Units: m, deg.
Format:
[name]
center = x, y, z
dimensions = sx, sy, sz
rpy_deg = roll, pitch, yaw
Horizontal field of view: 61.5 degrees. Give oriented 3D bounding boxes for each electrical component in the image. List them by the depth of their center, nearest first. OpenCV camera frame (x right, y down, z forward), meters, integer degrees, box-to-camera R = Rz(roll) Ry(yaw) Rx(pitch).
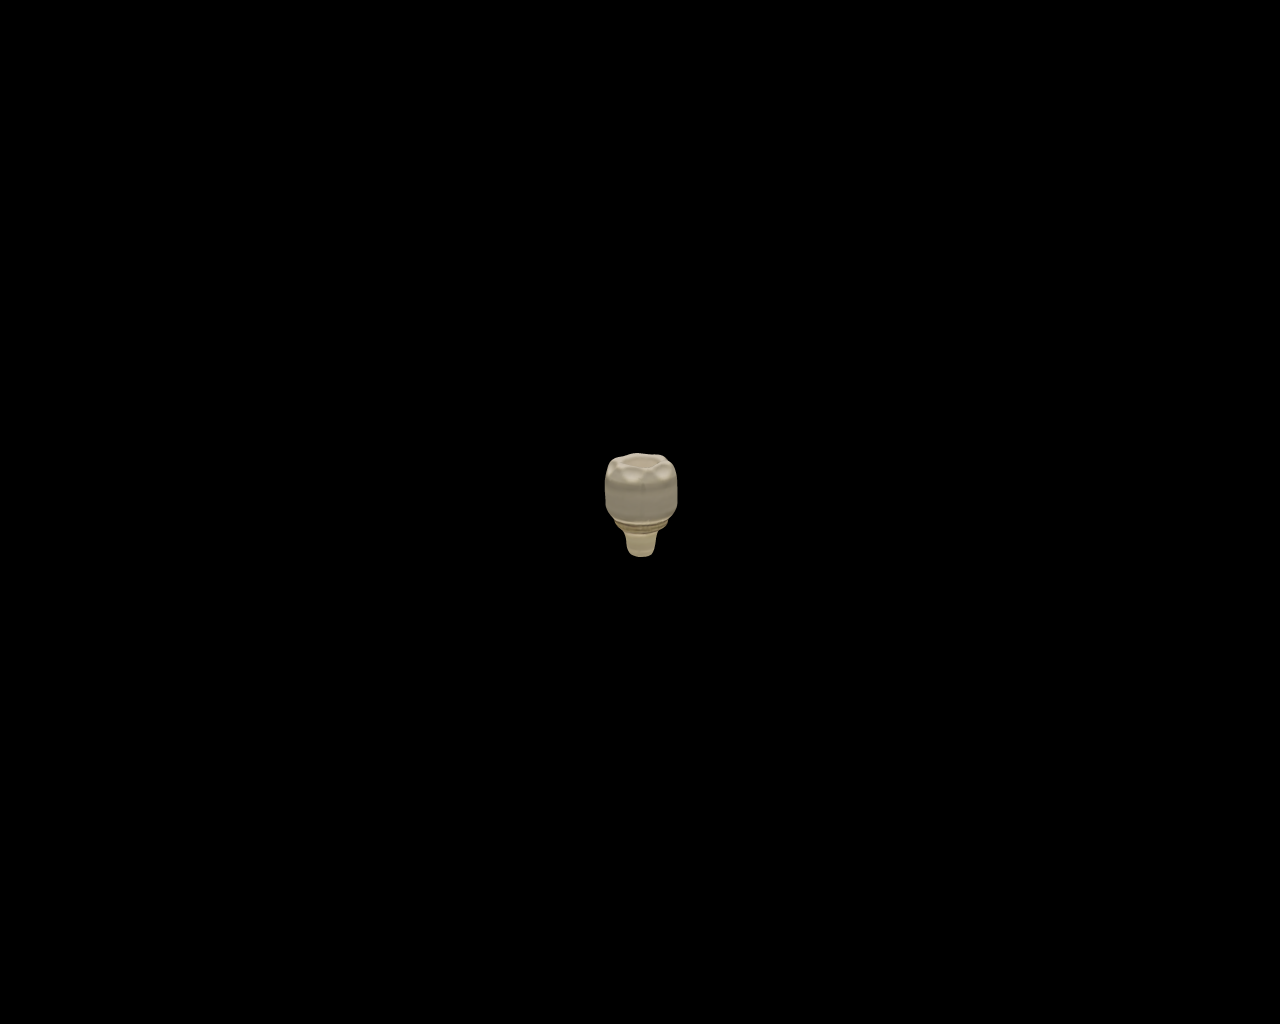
[electrical component]
center = 0.001, -0.003, 0.650
dimensions = 0.043, 0.062, 0.043
rpy_deg = 0, 18, 0
